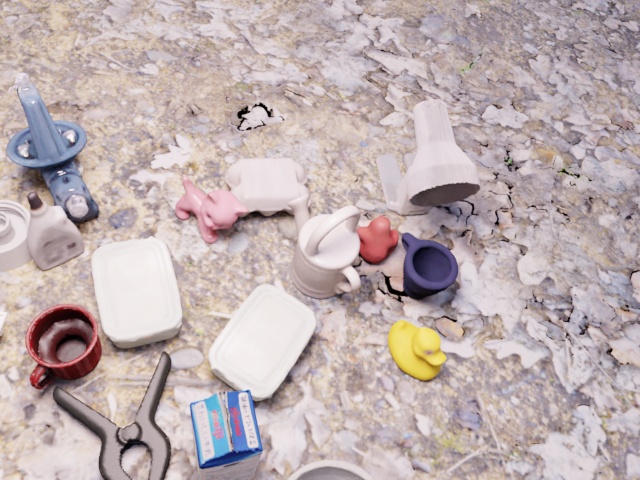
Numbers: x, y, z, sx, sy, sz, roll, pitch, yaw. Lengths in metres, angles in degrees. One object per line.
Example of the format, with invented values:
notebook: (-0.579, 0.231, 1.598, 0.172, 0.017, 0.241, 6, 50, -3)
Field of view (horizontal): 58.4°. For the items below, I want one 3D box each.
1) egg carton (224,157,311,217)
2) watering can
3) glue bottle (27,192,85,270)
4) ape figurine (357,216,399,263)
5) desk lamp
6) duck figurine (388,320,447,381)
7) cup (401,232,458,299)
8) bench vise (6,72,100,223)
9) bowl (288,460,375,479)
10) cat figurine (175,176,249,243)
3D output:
egg carton: (-0.093, -0.093, 1.021, 0.150, 0.069, 0.107, -4, 61, -14)
watering can: (0.007, 0.004, 0.910, 0.172, 0.194, 0.101, 33, 59, 9)
glue bottle: (-0.405, -0.019, 0.852, 0.078, 0.173, 0.037, -29, 69, -25)
ape figurine: (0.101, -0.008, 0.997, 0.078, 0.092, 0.076, 21, 58, 1)
desk lamp: (0.184, -0.128, 1.013, 0.118, 0.213, 0.203, -4, 61, -14)
duck figurine: (0.159, 0.165, 0.909, 0.078, 0.086, 0.104, -31, 70, -25)
cup: (0.168, 0.051, 0.974, 0.092, 0.095, 0.117, -28, 69, -25)
bench vise: (-0.407, -0.141, 0.896, 0.207, 0.220, 0.122, 40, 60, 13)
bowl: (0.012, 0.384, 0.757, 0.167, 0.075, 0.167, 5, 59, -8)
cat figurine: (-0.182, -0.058, 0.953, 0.127, 0.118, 0.067, 38, 60, 12)
